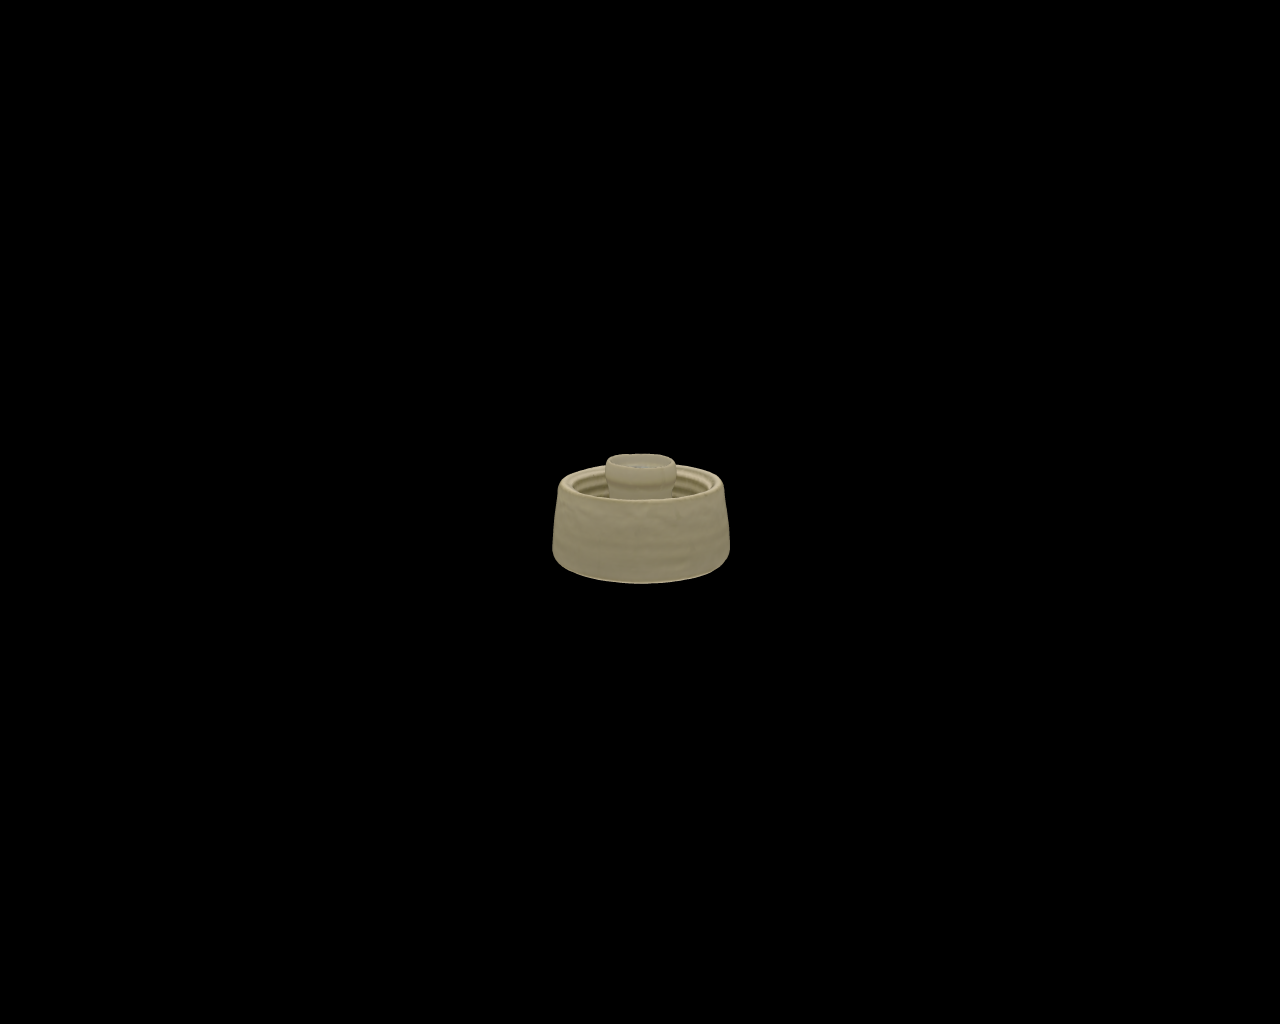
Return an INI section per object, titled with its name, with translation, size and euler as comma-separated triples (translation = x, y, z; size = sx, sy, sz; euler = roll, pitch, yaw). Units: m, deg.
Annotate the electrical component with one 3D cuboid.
[electrical component]
translation = 0.001, -0.003, 0.650
size = 0.108, 0.060, 0.108
euler = 0, 16, 0
